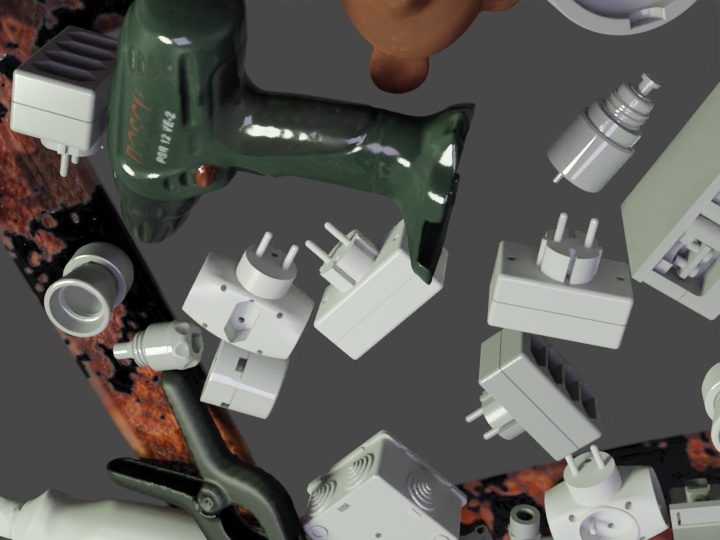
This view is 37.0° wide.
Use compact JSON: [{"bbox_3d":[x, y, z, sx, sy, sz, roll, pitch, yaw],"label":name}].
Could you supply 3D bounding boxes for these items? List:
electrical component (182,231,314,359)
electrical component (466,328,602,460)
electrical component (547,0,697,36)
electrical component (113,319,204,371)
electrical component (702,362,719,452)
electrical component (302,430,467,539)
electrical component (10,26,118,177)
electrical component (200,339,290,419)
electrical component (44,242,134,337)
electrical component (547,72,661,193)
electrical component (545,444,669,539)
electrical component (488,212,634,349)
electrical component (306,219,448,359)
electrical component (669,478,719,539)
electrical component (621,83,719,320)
[{"bbox_3d":[-0.066,0.010,0.707,0.077,0.043,0.079,27,119,-6],"label":"electrical component"},{"bbox_3d":[0.107,0.089,0.724,0.076,0.047,0.083,-37,109,26],"label":"electrical component"},{"bbox_3d":[0.127,-0.180,0.548,0.108,0.060,0.108,-5,115,-12],"label":"electrical component"},{"bbox_3d":[-0.143,0.054,0.751,0.061,0.035,0.035,-7,119,16],"label":"electrical component"},{"bbox_3d":[0.247,0.089,0.696,0.045,0.055,0.045,4,121,7],"label":"electrical component"},{"bbox_3d":[0.017,0.179,0.790,0.100,0.048,0.100,41,119,-15],"label":"electrical component"},{"bbox_3d":[-0.170,-0.093,0.640,0.047,0.083,0.075,15,121,0],"label":"electrical component"},{"bbox_3d":[-0.078,0.071,0.740,0.047,0.055,0.055,21,121,-8],"label":"electrical component"},{"bbox_3d":[-0.180,0.012,0.720,0.045,0.055,0.045,4,121,7],"label":"electrical component"},{"bbox_3d":[0.143,-0.080,0.622,0.040,0.040,0.078,33,120,-10],"label":"electrical component"},{"bbox_3d":[0.167,0.155,0.754,0.077,0.044,0.079,-18,116,19],"label":"electrical component"},{"bbox_3d":[0.128,-0.001,0.667,0.083,0.047,0.075,11,121,3],"label":"electrical component"},{"bbox_3d":[0.000,0.000,0.689,0.076,0.047,0.083,41,118,-14],"label":"electrical component"},{"bbox_3d":[0.278,0.178,0.739,0.121,0.063,0.078,-9,119,14],"label":"electrical component"},{"bbox_3d":[0.218,-0.057,0.595,0.062,0.089,0.150,29,121,-8],"label":"electrical component"}]
